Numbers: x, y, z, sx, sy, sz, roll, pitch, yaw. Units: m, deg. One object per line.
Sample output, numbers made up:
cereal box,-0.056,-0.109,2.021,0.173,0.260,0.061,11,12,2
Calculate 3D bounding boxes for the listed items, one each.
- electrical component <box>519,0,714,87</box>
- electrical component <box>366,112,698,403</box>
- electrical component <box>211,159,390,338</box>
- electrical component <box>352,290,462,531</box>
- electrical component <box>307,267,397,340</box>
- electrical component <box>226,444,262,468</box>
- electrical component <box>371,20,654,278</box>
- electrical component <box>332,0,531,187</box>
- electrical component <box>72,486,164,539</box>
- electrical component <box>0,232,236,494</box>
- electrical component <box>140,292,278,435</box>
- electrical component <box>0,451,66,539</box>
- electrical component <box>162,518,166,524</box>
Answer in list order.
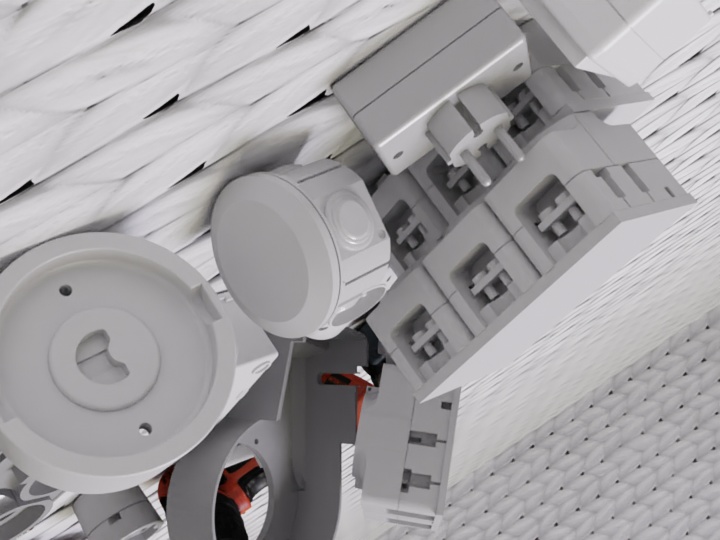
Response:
electrical component,0.121,-0.129,0.515,0.061,0.061,0.096,-41,162,20
electrical component,0.082,-0.007,0.552,0.089,0.061,0.150,-13,153,-50
electrical component,-0.029,-0.012,0.517,0.051,0.080,0.080,-27,162,-43
electrical component,0.038,0.074,0.732,0.060,0.186,0.105,9,162,5
electrical component,0.000,0.000,0.665,0.079,0.044,0.077,-21,158,-40
electrical component,-0.080,0.112,0.786,0.064,0.042,0.081,-22,-169,17
electrical component,0.075,-0.064,0.603,0.089,0.061,0.150,-16,155,-48
electrical component,0.045,-0.073,0.496,0.083,0.075,0.047,-36,163,3
electrical component,-0.185,0.186,0.814,0.055,0.047,0.055,-32,163,-11
electrical component,-0.114,0.045,0.469,0.108,0.108,0.060,-25,167,-30
electrical component,-0.106,0.062,0.624,0.100,0.048,0.099,-16,155,-48
electrical component,-0.198,0.090,0.501,0.105,0.060,0.186,-41,162,19
electrical component,-0.139,0.202,0.952,0.079,0.043,0.077,-25,161,-29
